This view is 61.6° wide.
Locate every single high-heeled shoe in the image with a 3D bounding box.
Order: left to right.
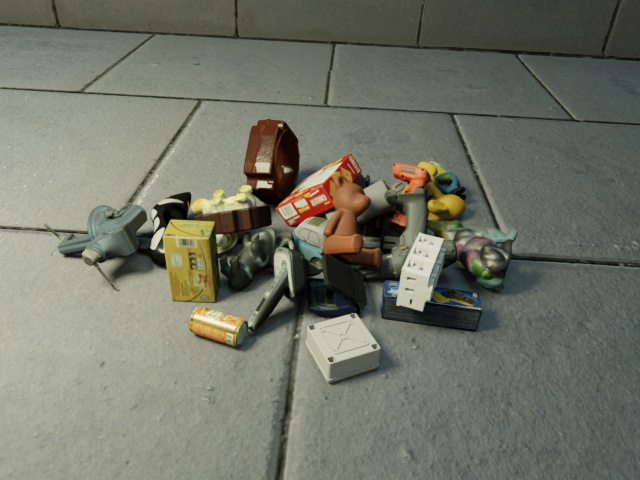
[{"bbox_3d":[-0.343,-0.039,1.301,0.145,0.086,0.249,-1,47,32],"label":"high-heeled shoe"}]

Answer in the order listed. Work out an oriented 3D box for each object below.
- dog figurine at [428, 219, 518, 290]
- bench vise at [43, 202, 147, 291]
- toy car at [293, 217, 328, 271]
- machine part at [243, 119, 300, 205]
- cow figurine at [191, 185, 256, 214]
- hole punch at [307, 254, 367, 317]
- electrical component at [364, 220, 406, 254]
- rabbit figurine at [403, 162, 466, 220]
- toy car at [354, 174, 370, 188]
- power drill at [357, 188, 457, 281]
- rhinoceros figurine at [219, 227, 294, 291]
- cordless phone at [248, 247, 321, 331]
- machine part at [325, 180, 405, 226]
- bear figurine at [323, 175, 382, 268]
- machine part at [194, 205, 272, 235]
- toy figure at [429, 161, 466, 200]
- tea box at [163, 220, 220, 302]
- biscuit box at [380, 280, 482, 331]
[{"bbox_3d":[0.340,0.021,1.271,0.219,0.108,0.191,13,38,22],"label":"dog figurine"},{"bbox_3d":[-0.511,0.001,1.229,0.241,0.128,0.224,-9,40,19],"label":"bench vise"},{"bbox_3d":[-0.003,-0.004,1.280,0.162,0.102,0.109,26,39,27],"label":"toy car"},{"bbox_3d":[-0.124,-0.208,1.454,0.087,0.201,0.201,3,77,17],"label":"machine part"},{"bbox_3d":[-0.245,-0.078,1.394,0.167,0.098,0.068,-8,34,17],"label":"cow figurine"},{"bbox_3d":[0.033,0.108,1.145,0.115,0.092,0.142,29,24,-20],"label":"hole punch"},{"bbox_3d":[0.167,-0.008,1.322,0.119,0.074,0.048,10,34,3],"label":"electrical component"},{"bbox_3d":[0.313,-0.112,1.460,0.173,0.121,0.162,29,41,4],"label":"rabbit figurine"},{"bbox_3d":[0.106,-0.141,1.534,0.089,0.053,0.202,9,29,-10],"label":"toy car"},{"bbox_3d":[0.191,-0.013,1.236,0.232,0.086,0.207,-5,66,9],"label":"power drill"},{"bbox_3d":[-0.135,0.036,1.207,0.190,0.112,0.073,-42,20,-30],"label":"rhinoceros figurine"},{"bbox_3d":[-0.094,0.107,1.124,0.184,0.088,0.147,-54,15,-10],"label":"cordless phone"},{"bbox_3d":[0.103,-0.080,1.356,0.243,0.079,0.079,-28,34,11],"label":"machine part"},{"bbox_3d":[0.079,-0.045,1.202,0.132,0.120,0.196,1,66,41],"label":"bear figurine"},{"bbox_3d":[-0.201,-0.044,1.263,0.179,0.056,0.179,-10,4,1],"label":"machine part"},{"bbox_3d":[0.348,-0.168,1.570,0.089,0.082,0.180,-10,38,-21],"label":"toy figure"},{"bbox_3d":[-0.265,0.046,1.125,0.098,0.169,0.068,4,35,-1],"label":"tea box"},{"bbox_3d":[0.229,0.136,1.123,0.203,0.062,0.059,8,33,6],"label":"biscuit box"}]
